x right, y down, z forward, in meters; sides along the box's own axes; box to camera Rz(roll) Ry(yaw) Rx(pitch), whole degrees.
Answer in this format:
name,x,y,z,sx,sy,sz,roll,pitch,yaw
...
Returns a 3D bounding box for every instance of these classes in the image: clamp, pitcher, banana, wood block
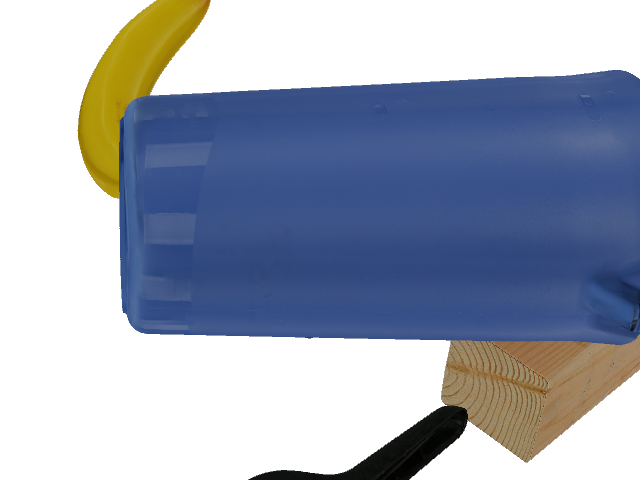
name,x,y,z,sx,sy,sz,roll,pitch,yaw
clamp,0.012,0.165,0.648,0.210,0.036,0.164,-6,29,4
pitcher,0.028,-0.020,0.510,0.242,0.145,0.149,-1,-7,-9
banana,-0.111,-0.091,0.662,0.069,0.197,0.037,5,-39,-4
wood block,0.202,0.074,0.862,0.205,0.090,0.091,-28,47,-35
